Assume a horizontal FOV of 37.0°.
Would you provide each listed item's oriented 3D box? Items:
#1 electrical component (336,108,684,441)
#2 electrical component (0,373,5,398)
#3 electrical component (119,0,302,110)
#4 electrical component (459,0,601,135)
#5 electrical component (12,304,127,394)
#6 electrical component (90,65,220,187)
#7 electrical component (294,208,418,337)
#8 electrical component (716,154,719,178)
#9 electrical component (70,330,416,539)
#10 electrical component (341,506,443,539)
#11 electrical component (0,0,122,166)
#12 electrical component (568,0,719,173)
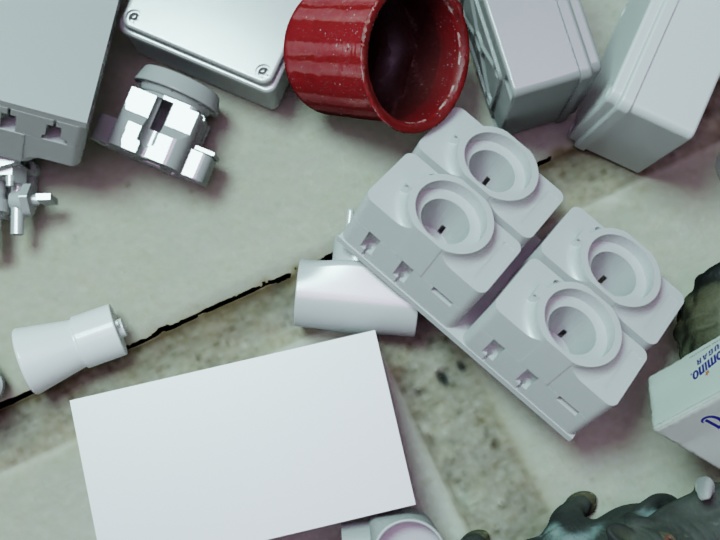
[{"bbox_3d":[0.095,-0.003,0.657,0.186,0.060,0.105,41,55,4],"label":"electrical component"},{"bbox_3d":[-0.290,0.079,0.668,0.113,0.057,0.078,-39,84,-5],"label":"electrical component"},{"bbox_3d":[-0.083,-0.177,0.703,0.109,0.056,0.108,23,83,3],"label":"electrical component"},{"bbox_3d":[0.101,-0.151,0.675,0.056,0.108,0.108,-17,83,0],"label":"electrical component"},{"bbox_3d":[-0.181,0.047,0.682,0.065,0.044,0.044,-20,83,-8],"label":"electrical component"},{"bbox_3d":[-0.125,-0.095,0.692,0.078,0.058,0.057,22,86,2],"label":"electrical component"},{"bbox_3d":[0.000,0.000,0.687,0.077,0.043,0.079,5,82,1],"label":"electrical component"},{"bbox_3d":[0.287,-0.072,0.690,0.095,0.059,0.053,-19,83,-3],"label":"electrical component"},{"bbox_3d":[-0.070,0.111,0.663,0.186,0.060,0.105,-13,83,-2],"label":"electrical component"},{"bbox_3d":[0.010,0.169,0.648,0.079,0.077,0.043,-5,83,-1],"label":"electrical component"},{"bbox_3d":[-0.202,-0.148,0.670,0.089,0.061,0.150,14,62,-14],"label":"electrical component"},{"bbox_3d":[0.186,-0.127,0.672,0.056,0.108,0.108,25,83,0],"label":"electrical component"}]
